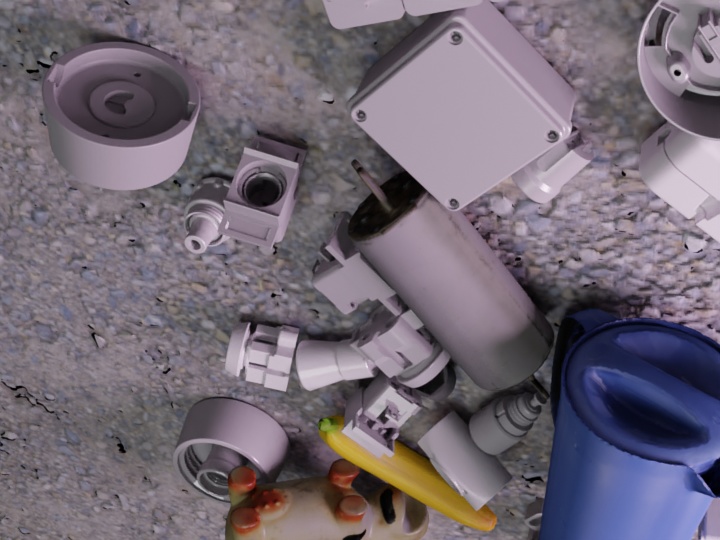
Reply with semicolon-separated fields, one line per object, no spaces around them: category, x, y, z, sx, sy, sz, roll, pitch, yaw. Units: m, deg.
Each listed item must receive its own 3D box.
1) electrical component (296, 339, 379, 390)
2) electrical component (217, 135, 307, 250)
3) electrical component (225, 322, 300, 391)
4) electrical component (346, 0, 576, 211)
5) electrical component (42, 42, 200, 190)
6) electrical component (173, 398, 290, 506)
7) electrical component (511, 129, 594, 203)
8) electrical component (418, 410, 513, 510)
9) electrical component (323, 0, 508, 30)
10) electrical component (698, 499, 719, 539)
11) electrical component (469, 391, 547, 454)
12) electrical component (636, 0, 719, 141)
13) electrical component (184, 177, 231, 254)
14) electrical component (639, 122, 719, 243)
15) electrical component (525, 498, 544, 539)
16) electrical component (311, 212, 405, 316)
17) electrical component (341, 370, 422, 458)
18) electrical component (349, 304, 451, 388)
electrical component;-0.016;0.077;0.916;0.065;0.044;0.044;-9;126;20
electrical component;-0.071;-0.053;0.800;0.042;0.081;0.063;18;162;6
electrical component;-0.086;0.072;0.933;0.055;0.048;0.066;12;133;-1
electrical component;0.067;-0.110;0.712;0.109;0.056;0.109;42;130;-17
electrical component;-0.172;-0.105;0.771;0.108;0.108;0.060;21;139;2
electrical component;-0.127;0.182;1.031;0.108;0.060;0.108;10;132;11
electrical component;0.131;-0.074;0.733;0.040;0.040;0.046;38;126;-14
electrical component;0.091;0.170;0.948;0.077;0.044;0.079;48;170;12
electrical component;0.044;-0.204;0.636;0.150;0.061;0.089;-4;128;23
electrical component;0.309;0.216;0.881;0.061;0.096;0.061;5;131;15
electrical component;0.127;0.125;0.906;0.040;0.040;0.078;36;131;-13
electrical component;0.215;-0.134;0.634;0.099;0.064;0.099;10;132;11
electrical component;-0.117;-0.038;0.836;0.048;0.062;0.048;10;132;11
electrical component;0.237;-0.063;0.695;0.095;0.053;0.059;35;132;-12
electrical component;0.185;0.256;0.988;0.078;0.057;0.058;37;131;-14
electrical component;0.000;0.000;0.842;0.081;0.042;0.064;44;133;-18
electrical component;0.020;0.117;0.918;0.042;0.081;0.063;37;109;-14
electrical component;0.038;0.057;0.868;0.057;0.058;0.078;45;130;-16
